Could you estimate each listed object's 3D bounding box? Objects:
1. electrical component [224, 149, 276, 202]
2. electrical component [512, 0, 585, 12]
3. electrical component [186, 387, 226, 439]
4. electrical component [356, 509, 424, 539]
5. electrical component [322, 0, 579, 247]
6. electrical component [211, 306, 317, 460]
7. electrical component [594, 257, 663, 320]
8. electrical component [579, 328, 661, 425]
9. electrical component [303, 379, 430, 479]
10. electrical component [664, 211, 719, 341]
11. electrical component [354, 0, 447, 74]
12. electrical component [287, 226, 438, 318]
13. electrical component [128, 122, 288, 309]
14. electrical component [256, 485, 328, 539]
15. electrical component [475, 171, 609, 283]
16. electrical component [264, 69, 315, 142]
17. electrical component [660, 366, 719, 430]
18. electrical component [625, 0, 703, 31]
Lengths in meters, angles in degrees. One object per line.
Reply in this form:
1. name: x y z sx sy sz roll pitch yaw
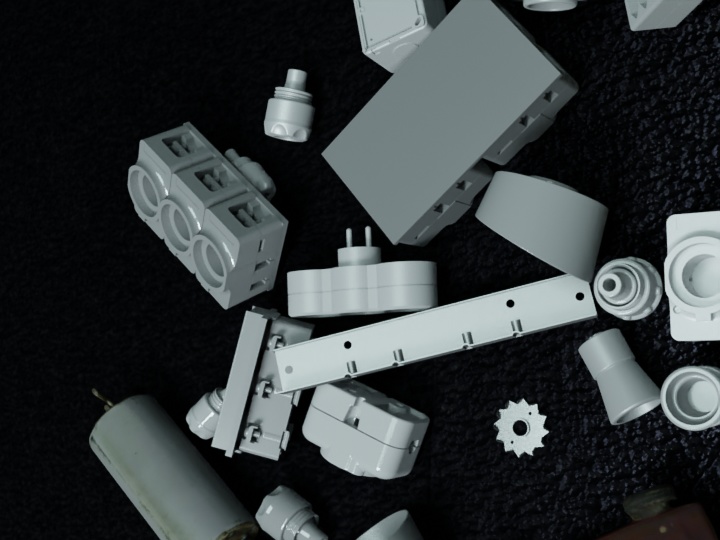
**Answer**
1. electrical component: -0.106 -0.087 0.992 0.035 0.035 0.061 -46 64 19
2. electrical component: 0.146 -0.231 0.820 0.108 0.108 0.060 3 94 30
3. electrical component: -0.130 0.125 0.990 0.061 0.035 0.035 -47 66 16
4. electrical component: 0.012 0.241 0.866 0.099 0.099 0.064 -42 74 21
5. electrical component: 0.073 -0.119 0.877 0.186 0.060 0.105 -46 66 19
6. electrical component: -0.082 0.100 0.943 0.063 0.078 0.121 15 94 1
7. electrical component: 0.194 0.013 0.796 0.048 0.062 0.048 -2 85 30
8. electrical component: 0.193 0.077 0.805 0.044 0.044 0.065 -36 65 23
9. electrical component: 0.003 0.134 0.901 0.095 0.054 0.059 23 98 29
10. electrical component: 0.250 0.005 0.768 0.050 0.056 0.089 -4 84 30
11. electrical component: 0.036 -0.224 0.910 0.062 0.061 0.096 -20 69 27
12. electrical component: 0.000 0.000 0.914 0.138 0.052 0.073 -5 84 29
13. electrical component: -0.141 -0.048 0.972 0.150 0.062 0.089 45 141 25
14. electrical component: -0.056 0.220 0.935 0.062 0.043 0.043 32 102 27
15. electrical component: 0.137 -0.035 0.813 0.099 0.099 0.064 20 90 30
16. electrical component: -0.061 -0.148 0.966 0.043 0.043 0.062 10 90 30
17. electrical component: 0.243 0.090 0.766 0.045 0.055 0.045 -3 85 30
18. electrical component: 0.244 -0.215 0.785 0.076 0.083 0.047 -8 80 -9
